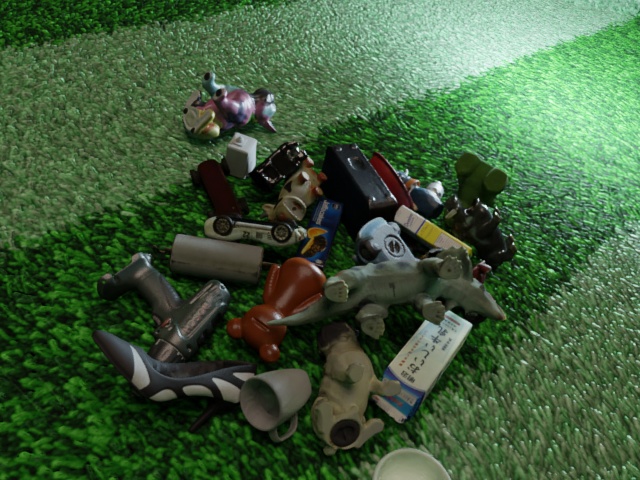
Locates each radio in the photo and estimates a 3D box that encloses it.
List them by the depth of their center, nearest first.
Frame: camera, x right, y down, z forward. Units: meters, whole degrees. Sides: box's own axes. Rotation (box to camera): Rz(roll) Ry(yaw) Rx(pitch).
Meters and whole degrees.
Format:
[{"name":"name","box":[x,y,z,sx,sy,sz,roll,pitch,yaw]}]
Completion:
[{"name":"radio","box":[0.080,-0.104,1.193,0.073,0.131,0.230,-13,51,-23]}]

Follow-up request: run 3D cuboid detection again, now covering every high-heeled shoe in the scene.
[{"name":"high-heeled shoe","box":[-0.208,0.181,0.813,0.145,0.086,0.248,-48,114,-20]}]

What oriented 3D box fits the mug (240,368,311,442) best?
[{"name":"mug","box":[-0.057,0.252,0.845,0.107,0.081,0.109,-13,82,-55]}]

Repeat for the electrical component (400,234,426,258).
[{"name":"electrical component","box":[0.183,0.019,1.175,0.094,0.021,0.063,23,46,8]}]

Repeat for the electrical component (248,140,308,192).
[{"name":"electrical component","box":[-0.098,-0.165,1.207,0.115,0.134,0.058,-41,102,-13]}]

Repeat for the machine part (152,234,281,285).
[{"name":"machine part","box":[-0.195,0.038,1.024,0.243,0.079,0.079,8,45,-5]}]

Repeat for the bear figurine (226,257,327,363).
[{"name":"bear figurine","box":[-0.068,0.130,0.959,0.120,0.131,0.196,28,64,14]}]

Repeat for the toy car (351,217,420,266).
[{"name":"toy car","box":[0.127,0.043,1.079,0.161,0.103,0.109,51,49,1]}]

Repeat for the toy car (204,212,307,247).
[{"name":"toy car","box":[-0.126,-0.018,1.056,0.202,0.056,0.073,7,10,7]}]

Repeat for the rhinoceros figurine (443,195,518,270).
[{"name":"rhinoceros figurine","box":[0.348,-0.024,1.174,0.190,0.112,0.073,50,27,-10]}]

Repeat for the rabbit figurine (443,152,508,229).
[{"name":"rabbit figurine","box":[0.346,-0.100,1.258,0.121,0.170,0.159,37,8,19]}]

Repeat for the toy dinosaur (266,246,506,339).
[{"name":"toy dinosaur","box":[0.117,0.087,0.933,0.405,0.131,0.192,-4,2,2]}]

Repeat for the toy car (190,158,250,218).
[{"name":"toy car","box":[-0.219,-0.102,1.171,0.089,0.053,0.202,-22,55,-13]}]

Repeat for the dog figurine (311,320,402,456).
[{"name":"dog figurine","box":[0.027,0.236,0.893,0.121,0.172,0.191,41,-2,-22]}]

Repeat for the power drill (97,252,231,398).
[{"name":"power drill","box":[-0.284,0.125,0.913,0.207,0.085,0.232,32,56,23]}]

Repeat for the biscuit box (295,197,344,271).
[{"name":"biscuit box","box":[-0.002,-0.003,1.124,0.063,0.059,0.203,17,45,2]}]

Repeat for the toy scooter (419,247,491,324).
[{"name":"toy scooter","box":[0.272,0.073,1.066,0.184,0.135,0.075,38,50,23]}]

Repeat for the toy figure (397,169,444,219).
[{"name":"toy figure","box":[0.227,-0.110,1.287,0.064,0.057,0.155,-14,48,-39]}]

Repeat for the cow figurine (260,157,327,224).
[{"name":"cow figurine","box":[-0.058,-0.090,1.165,0.085,0.127,0.195,42,26,-16]}]

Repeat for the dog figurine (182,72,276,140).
[{"name":"dog figurine","box":[-0.213,-0.313,1.353,0.219,0.191,0.109,17,27,-51]}]
